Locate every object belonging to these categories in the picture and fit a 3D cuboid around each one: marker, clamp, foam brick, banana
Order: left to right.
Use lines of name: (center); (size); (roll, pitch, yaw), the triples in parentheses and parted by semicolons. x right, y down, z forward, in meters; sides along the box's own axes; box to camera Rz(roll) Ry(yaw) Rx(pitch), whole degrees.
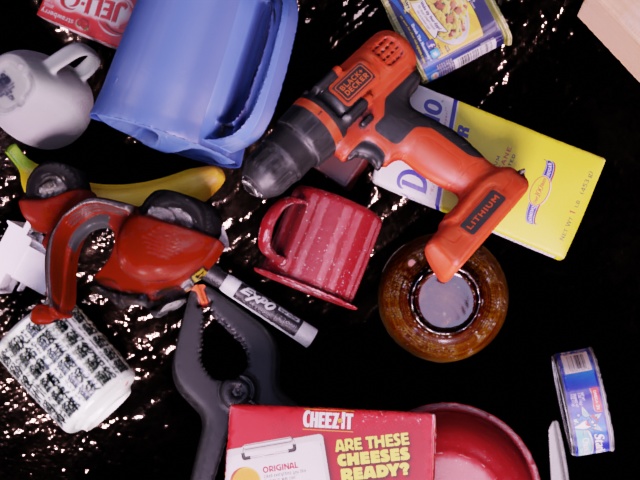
banana: (-0.180, -0.041, 0.940); (0.198, 0.070, 0.037); (5, 46, 6)
clamp: (-0.077, 0.141, 0.915); (0.164, 0.036, 0.210); (-26, 78, -13)
marker: (-0.057, 0.054, 0.929); (0.121, 0.020, 0.020); (33, 92, -4)
foam brick: (0.007, -0.085, 0.922); (0.078, 0.051, 0.053); (34, 92, 7)

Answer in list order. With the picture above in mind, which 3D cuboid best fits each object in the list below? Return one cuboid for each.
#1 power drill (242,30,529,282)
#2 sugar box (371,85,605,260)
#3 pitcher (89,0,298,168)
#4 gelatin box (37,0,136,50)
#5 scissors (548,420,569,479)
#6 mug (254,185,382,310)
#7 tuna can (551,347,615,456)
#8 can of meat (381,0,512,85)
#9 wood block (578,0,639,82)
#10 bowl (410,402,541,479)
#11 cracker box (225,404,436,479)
power drill: (0.056, -0.056, 0.848); (0.188, 0.057, 0.184); (43, 74, 6)
sugar box: (0.141, -0.058, 0.908); (0.176, 0.048, 0.093); (22, 90, 6)
pitcher: (-0.086, -0.188, 0.898); (0.149, 0.145, 0.243); (18, 87, -1)
gelatin box: (-0.200, -0.218, 0.965); (0.089, 0.030, 0.073); (24, 91, 7)
scissors: (0.186, 0.253, 0.884); (0.096, 0.016, 0.202); (-21, 97, 12)
mug: (-0.006, 0.001, 0.893); (0.093, 0.117, 0.081); (16, 83, 47)
tuna can: (0.213, 0.132, 0.870); (0.034, 0.086, 0.086); (-11, 86, 8)
can of meat: (0.104, -0.195, 0.913); (0.084, 0.057, 0.102); (-27, 84, 7)
wood block: (0.316, -0.148, 0.867); (0.090, 0.090, 0.206); (-41, 83, 3)
bowl: (0.107, 0.220, 0.895); (0.162, 0.055, 0.162); (0, 88, 7)
cracker box: (0.007, 0.241, 0.833); (0.164, 0.072, 0.213); (2, 76, 7)
